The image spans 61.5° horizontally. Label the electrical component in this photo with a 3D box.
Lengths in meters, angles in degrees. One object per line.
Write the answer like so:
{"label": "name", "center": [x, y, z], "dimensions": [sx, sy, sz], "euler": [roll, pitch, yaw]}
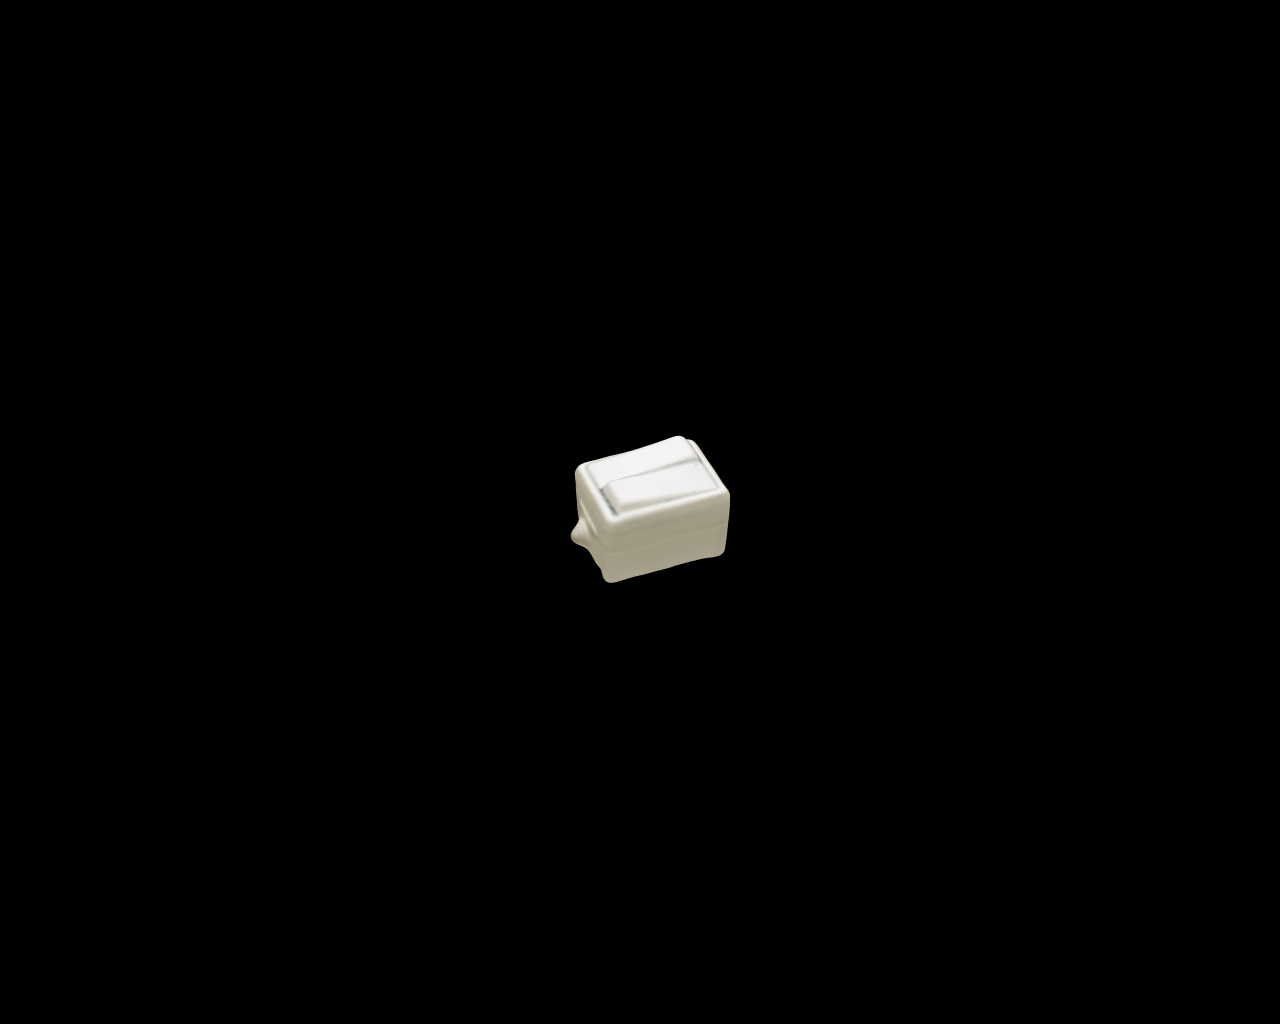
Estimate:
{"label": "electrical component", "center": [0.001, -0.003, 0.650], "dimensions": [0.096, 0.061, 0.062], "euler": [-14, 44, -15]}
